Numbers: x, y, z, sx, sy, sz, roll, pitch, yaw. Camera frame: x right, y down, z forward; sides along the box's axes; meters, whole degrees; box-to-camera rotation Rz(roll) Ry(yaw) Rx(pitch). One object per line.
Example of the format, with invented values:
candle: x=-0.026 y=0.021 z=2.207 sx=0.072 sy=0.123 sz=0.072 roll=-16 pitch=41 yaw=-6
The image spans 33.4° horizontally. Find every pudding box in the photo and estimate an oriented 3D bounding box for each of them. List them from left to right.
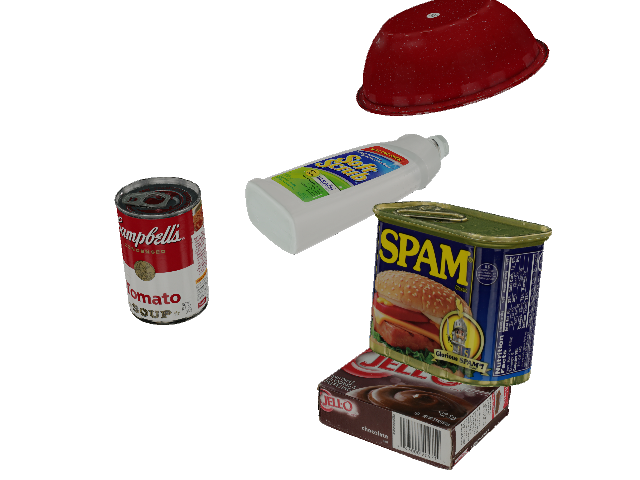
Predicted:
pudding box: x=0.068 y=0.115 z=0.773 sx=0.114 sy=0.039 sz=0.089 roll=16 pitch=29 yaw=32

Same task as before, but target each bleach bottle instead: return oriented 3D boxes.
bleach bottle: x=0.043 y=-0.071 z=1.248 sx=0.250 sy=0.068 sz=0.103 roll=-26 pitch=44 yaw=-27

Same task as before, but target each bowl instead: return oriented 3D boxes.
bowl: x=0.100 y=-0.159 z=0.869 sx=0.162 sy=0.055 sz=0.162 roll=-15 pitch=24 yaw=7

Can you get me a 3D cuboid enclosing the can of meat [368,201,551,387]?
can of meat: x=0.073 y=0.028 z=0.591 sx=0.057 sy=0.084 sz=0.102 roll=-6 pitch=15 yaw=-39

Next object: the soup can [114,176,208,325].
soup can: x=-0.127 y=0.008 z=0.863 sx=0.068 sy=0.102 sz=0.068 roll=-1 pitch=29 yaw=0
